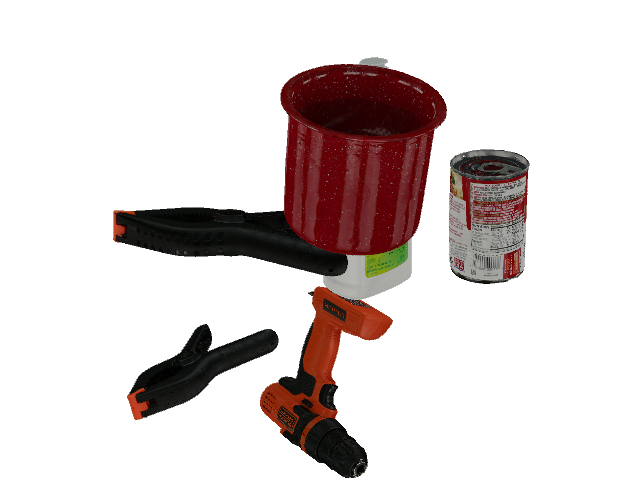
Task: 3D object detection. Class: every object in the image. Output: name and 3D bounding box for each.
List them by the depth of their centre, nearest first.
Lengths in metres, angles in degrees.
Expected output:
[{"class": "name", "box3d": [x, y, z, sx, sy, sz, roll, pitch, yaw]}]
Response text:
[{"class": "mug", "box3d": [0.026, -0.051, 0.623, 0.093, 0.081, 0.117, 17, 36, 17]}, {"class": "clamp", "box3d": [-0.071, -0.004, 0.902, 0.210, 0.036, 0.164, 2, 13, -5]}, {"class": "soup can", "box3d": [0.148, -0.021, 0.939, 0.068, 0.102, 0.068, -3, 24, 1]}, {"class": "clamp", "box3d": [-0.125, 0.132, 1.114, 0.120, 0.039, 0.171, -11, 19, 36]}, {"class": "bleach bottle", "box3d": [0.052, -0.068, 1.146, 0.102, 0.251, 0.068, -20, 30, -35]}, {"class": "power drill", "box3d": [0.015, 0.161, 1.246, 0.057, 0.188, 0.185, 15, 10, -43]}]
